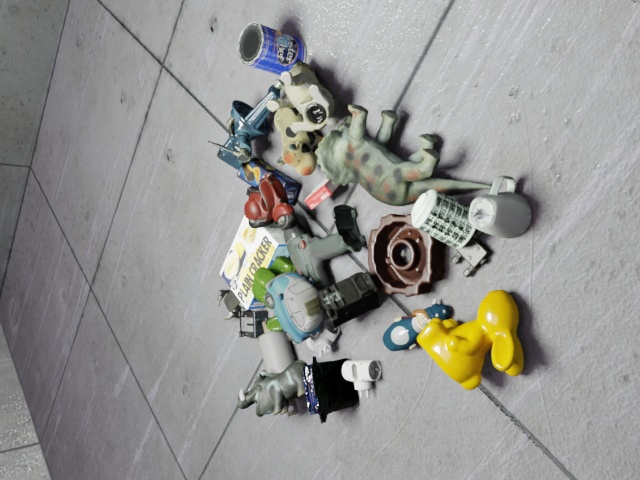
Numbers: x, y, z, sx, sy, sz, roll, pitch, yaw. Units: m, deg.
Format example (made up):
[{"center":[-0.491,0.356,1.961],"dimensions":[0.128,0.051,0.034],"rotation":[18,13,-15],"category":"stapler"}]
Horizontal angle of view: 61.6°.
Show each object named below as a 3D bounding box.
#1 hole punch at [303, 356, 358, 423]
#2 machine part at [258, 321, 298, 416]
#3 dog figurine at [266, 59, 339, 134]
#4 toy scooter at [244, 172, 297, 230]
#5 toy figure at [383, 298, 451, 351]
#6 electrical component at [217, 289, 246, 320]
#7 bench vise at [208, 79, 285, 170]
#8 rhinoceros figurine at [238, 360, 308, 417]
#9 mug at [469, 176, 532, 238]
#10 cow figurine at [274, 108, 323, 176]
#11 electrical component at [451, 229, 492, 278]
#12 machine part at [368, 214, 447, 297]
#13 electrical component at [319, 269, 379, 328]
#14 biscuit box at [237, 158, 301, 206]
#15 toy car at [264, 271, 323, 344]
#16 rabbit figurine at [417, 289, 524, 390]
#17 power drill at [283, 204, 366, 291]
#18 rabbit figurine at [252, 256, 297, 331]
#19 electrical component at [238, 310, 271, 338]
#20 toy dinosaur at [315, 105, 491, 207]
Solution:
[{"center":[0.009,0.329,1.210],"dimensions":[0.092,0.116,0.142],"rotation":[-20,75,52],"category":"hole punch"},{"center":[-0.097,0.312,1.338],"dimensions":[0.079,0.079,0.243],"rotation":[-35,65,39],"category":"machine part"},{"center":[-0.016,-0.337,1.246],"dimensions":[0.172,0.190,0.121],"rotation":[42,124,-8],"category":"dog figurine"},{"center":[-0.128,-0.095,1.284],"dimensions":[0.184,0.075,0.135],"rotation":[5,116,51],"category":"toy scooter"},{"center":[0.193,0.173,1.067],"dimensions":[0.064,0.058,0.154],"rotation":[44,126,-9],"category":"toy figure"},{"center":[-0.249,0.178,1.514],"dimensions":[0.078,0.045,0.102],"rotation":[-49,57,34],"category":"electrical component"},{"center":[-0.172,-0.303,1.368],"dimensions":[0.240,0.128,0.224],"rotation":[-45,22,24],"category":"bench vise"},{"center":[-0.106,0.349,1.251],"dimensions":[0.190,0.073,0.112],"rotation":[-31,71,11],"category":"rhinoceros figurine"},{"center":[0.306,-0.055,0.919],"dimensions":[0.081,0.107,0.109],"rotation":[22,107,42],"category":"mug"},{"center":[-0.056,-0.238,1.272],"dimensions":[0.085,0.127,0.195],"rotation":[-41,59,40],"category":"cow figurine"},{"center":[0.286,0.020,0.998],"dimensions":[0.063,0.021,0.094],"rotation":[51,122,32],"category":"electrical component"},{"center":[0.174,0.030,1.087],"dimensions":[0.180,0.056,0.179],"rotation":[0,90,46],"category":"machine part"},{"center":[0.065,0.129,1.139],"dimensions":[0.115,0.134,0.058],"rotation":[-24,62,-3],"category":"electrical component"},{"center":[-0.135,-0.155,1.396],"dimensions":[0.203,0.059,0.062],"rotation":[34,112,40],"category":"biscuit box"},{"center":[-0.045,0.146,1.187],"dimensions":[0.103,0.109,0.161],"rotation":[-23,88,56],"category":"toy car"},{"center":[0.281,0.167,0.939],"dimensions":[0.173,0.121,0.163],"rotation":[-48,48,11],"category":"rabbit figurine"},{"center":[-0.003,-0.004,1.248],"dimensions":[0.207,0.086,0.232],"rotation":[-32,69,36],"category":"power drill"},{"center":[-0.085,0.152,1.304],"dimensions":[0.170,0.121,0.159],"rotation":[38,122,20],"category":"rabbit figurine"},{"center":[-0.164,0.224,1.428],"dimensions":[0.119,0.047,0.074],"rotation":[-2,89,47],"category":"electrical component"},{"center":[0.137,-0.144,1.093],"dimensions":[0.405,0.131,0.192],"rotation":[45,132,31],"category":"toy dinosaur"}]
